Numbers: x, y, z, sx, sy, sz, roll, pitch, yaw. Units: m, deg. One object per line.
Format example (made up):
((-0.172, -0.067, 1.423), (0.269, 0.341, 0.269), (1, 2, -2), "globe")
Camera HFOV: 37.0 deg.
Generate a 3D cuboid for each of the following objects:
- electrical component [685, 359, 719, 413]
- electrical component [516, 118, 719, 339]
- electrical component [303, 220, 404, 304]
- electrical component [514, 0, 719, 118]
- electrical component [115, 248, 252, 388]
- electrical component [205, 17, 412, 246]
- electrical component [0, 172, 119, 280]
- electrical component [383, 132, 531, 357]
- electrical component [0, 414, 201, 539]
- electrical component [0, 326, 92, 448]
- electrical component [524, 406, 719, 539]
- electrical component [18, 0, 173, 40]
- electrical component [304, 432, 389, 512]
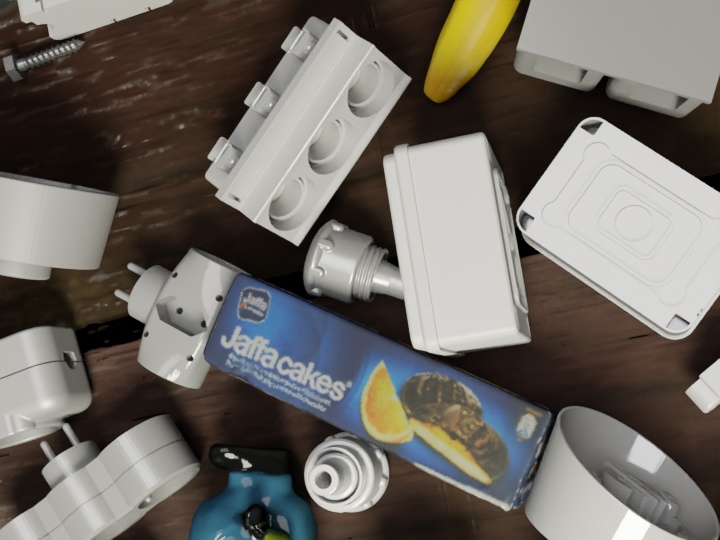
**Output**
((0.219, 0.065, 0.574), (0.066, 0.048, 0.055), (-42, 68, 8), "electrical component")
((0.152, -0.022, 0.595), (0.113, 0.057, 0.078), (36, 94, 16), "electrical component")
((0.000, 0.000, 0.642), (0.062, 0.048, 0.048), (18, 89, 10), "electrical component")
((0.162, -0.190, 0.597), (0.105, 0.060, 0.186), (17, 89, 4), "electrical component")
((-0.117, 0.022, 0.671), (0.079, 0.043, 0.077), (27, 92, 16), "electrical component")
((-0.034, -0.086, 0.648), (0.063, 0.079, 0.121), (38, 95, 38), "electrical component")
((-0.210, -0.027, 0.672), (0.108, 0.108, 0.060), (12, 94, 16), "electrical component")
((0.057, -0.010, 0.594), (0.056, 0.109, 0.108), (-10, 82, 12), "electrical component")
((-0.173, 0.131, 0.671), (0.138, 0.052, 0.073), (-38, 76, 8), "electrical component")
((-0.225, 0.079, 0.690), (0.095, 0.054, 0.059), (-21, 79, 12), "electrical component")
((0.138, 0.122, 0.566), (0.099, 0.099, 0.064), (27, 98, 16), "electrical component")
((-0.177, -0.197, 0.707), (0.089, 0.050, 0.055), (-15, 81, 13), "electrical component")
((-0.012, 0.119, 0.623), (0.048, 0.062, 0.048), (-2, 84, 15), "electrical component")
